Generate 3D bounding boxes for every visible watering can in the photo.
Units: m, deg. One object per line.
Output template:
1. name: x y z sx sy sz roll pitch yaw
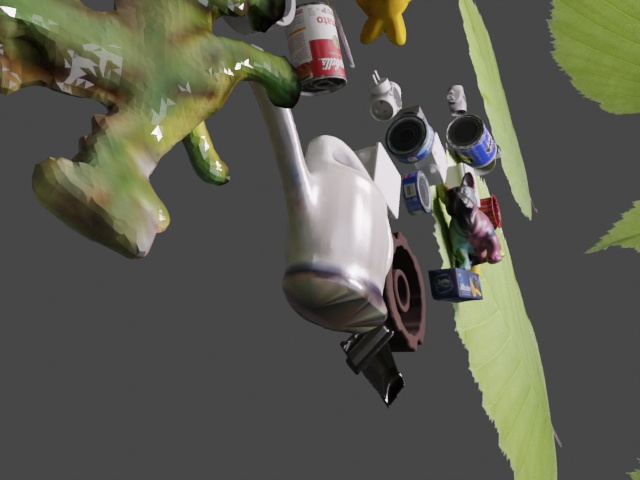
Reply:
1. watering can: 0.002 -0.029 0.570 0.342 0.103 0.229 42 44 -47

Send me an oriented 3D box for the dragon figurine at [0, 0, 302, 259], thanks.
1. dragon figurine: -0.145 -0.178 0.386 0.242 0.121 0.416 7 64 -51
